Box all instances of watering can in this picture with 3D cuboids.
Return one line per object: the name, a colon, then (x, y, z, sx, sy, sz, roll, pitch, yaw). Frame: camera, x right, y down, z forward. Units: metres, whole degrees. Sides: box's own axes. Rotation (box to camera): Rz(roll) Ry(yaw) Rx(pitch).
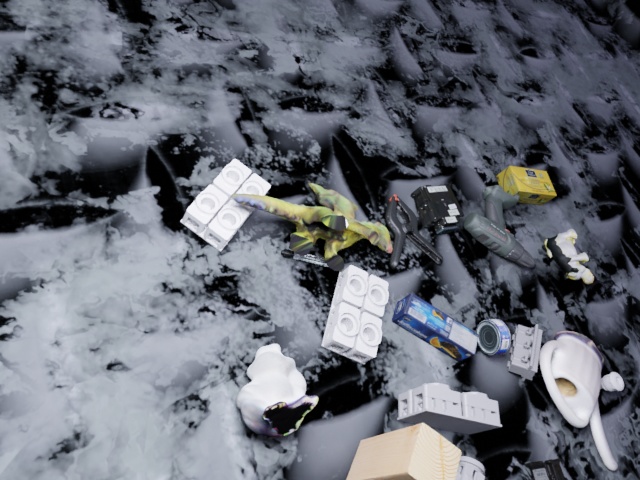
watering can: (0.656, 0.380, 1.291, 0.345, 0.103, 0.229, 53, 48, -10)

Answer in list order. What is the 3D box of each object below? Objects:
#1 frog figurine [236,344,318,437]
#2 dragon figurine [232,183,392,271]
frog figurine: (-0.093, 0.278, 0.960, 0.138, 0.120, 0.162, -16, 35, -26)
dragon figurine: (0.004, -0.060, 1.188, 0.408, 0.120, 0.247, 27, 23, -12)
